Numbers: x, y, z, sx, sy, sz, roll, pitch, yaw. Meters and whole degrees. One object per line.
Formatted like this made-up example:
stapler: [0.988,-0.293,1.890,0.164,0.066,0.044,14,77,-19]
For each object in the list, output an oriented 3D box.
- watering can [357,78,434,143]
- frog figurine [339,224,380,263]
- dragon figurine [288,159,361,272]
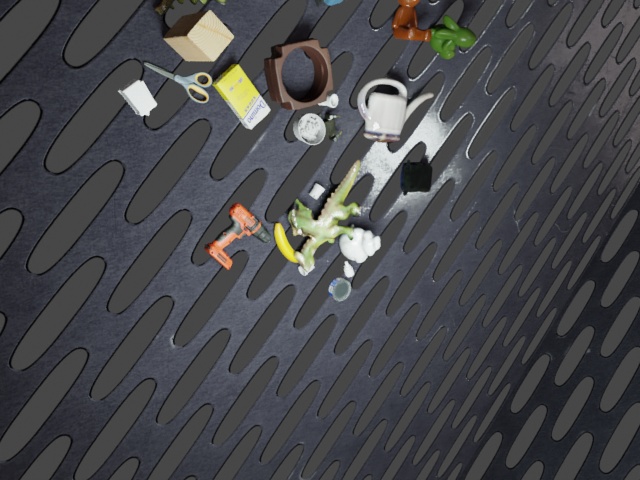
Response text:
watering can: [0.271,-0.458,1.854,0.348,0.105,0.222,-1,106,-34]
frog figurine: [0.148,0.021,1.884,0.123,0.161,0.135,-13,112,-29]
dragon figurine: [0.005,-0.089,1.770,0.243,0.123,0.407,3,102,-37]
